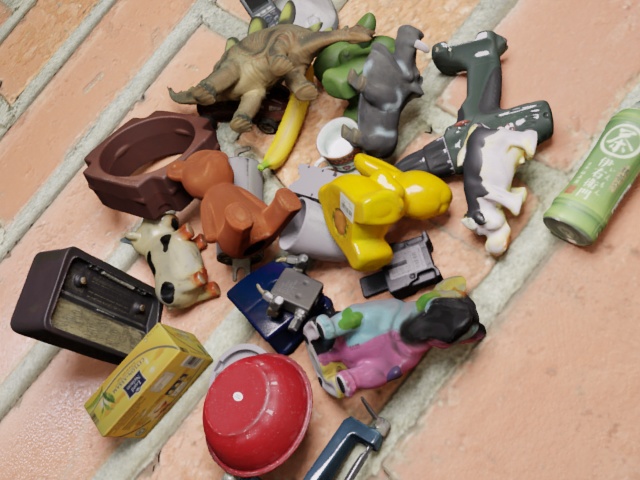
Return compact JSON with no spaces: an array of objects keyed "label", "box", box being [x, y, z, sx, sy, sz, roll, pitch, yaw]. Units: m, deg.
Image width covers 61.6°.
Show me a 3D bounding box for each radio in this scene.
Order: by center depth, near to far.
[{"label":"radio","box":[-0.342,0.108,0.827,0.073,0.229,0.131,-6,63,21]}]

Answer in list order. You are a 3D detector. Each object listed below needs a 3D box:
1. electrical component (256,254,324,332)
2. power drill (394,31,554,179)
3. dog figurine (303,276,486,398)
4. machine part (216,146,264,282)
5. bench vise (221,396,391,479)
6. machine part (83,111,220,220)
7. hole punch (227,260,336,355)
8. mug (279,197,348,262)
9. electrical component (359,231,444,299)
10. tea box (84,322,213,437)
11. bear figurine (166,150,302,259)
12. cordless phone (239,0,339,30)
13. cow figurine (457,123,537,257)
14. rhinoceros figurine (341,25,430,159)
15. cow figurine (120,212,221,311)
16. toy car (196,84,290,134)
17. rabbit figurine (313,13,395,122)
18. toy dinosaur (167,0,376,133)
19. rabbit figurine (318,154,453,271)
[{"label":"electrical component","box":[-0.039,0.068,0.739,0.078,0.045,0.102,26,52,17]},{"label":"power drill","box":[0.210,-0.195,0.792,0.232,0.086,0.207,-10,62,22]},{"label":"dog figurine","box":[0.102,0.121,0.703,0.219,0.191,0.108,-16,80,-15]},{"label":"machine part","box":[-0.132,-0.047,0.882,0.079,0.079,0.243,-12,66,19]},{"label":"bench vise","box":[-0.003,0.312,0.667,0.224,0.128,0.240,19,58,38]},{"label":"machine part","box":[-0.286,-0.134,0.941,0.202,0.087,0.201,16,52,26]},{"label":"hole punch","box":[-0.060,0.091,0.792,0.116,0.092,0.142,-47,56,-4]},{"label":"mug","box":[-0.002,-0.002,0.797,0.109,0.107,0.081,-32,42,55]},{"label":"electrical component","box":[0.109,0.043,0.760,0.119,0.047,0.075,-17,63,15]},{"label":"tea box","box":[-0.259,0.217,0.822,0.169,0.098,0.068,-46,60,-1]},{"label":"bear figurine","box":[-0.134,-0.075,0.788,0.120,0.132,0.196,-19,69,-34]},{"label":"cordless phone","box":[-0.063,-0.417,0.938,0.147,0.184,0.089,-28,57,12]},{"label":"cow figurine","box":[0.223,-0.066,0.711,0.098,0.068,0.167,14,102,17]},{"label":"rhinoceros figurine","box":[0.097,-0.211,0.771,0.073,0.112,0.190,-126,48,-70]},{"label":"cow figurine","box":[-0.257,0.029,0.907,0.127,0.085,0.195,-27,62,5]},{"label":"toy car","box":[-0.143,-0.245,0.982,0.202,0.053,0.089,10,71,28]},{"label":"rabbit figurine","box":[0.051,-0.289,0.879,0.159,0.121,0.170,-53,45,5]},{"label":"toy dinosaur","box":[-0.118,-0.277,0.886,0.472,0.105,0.198,-8,48,32]},{"label":"rabbit figurine","box":[0.094,-0.049,0.741,0.173,0.121,0.163,-16,32,-18]}]
